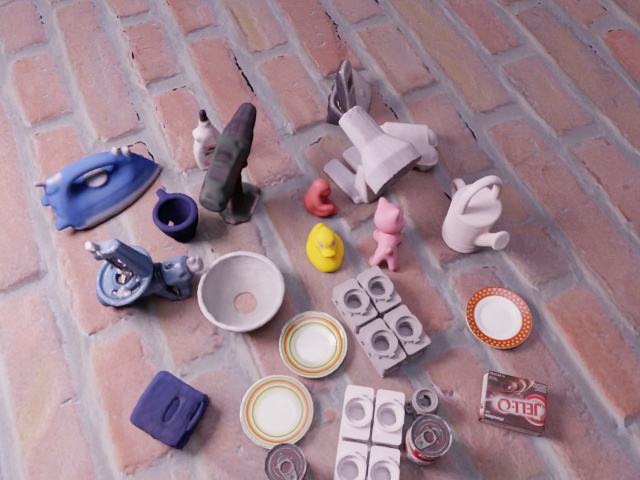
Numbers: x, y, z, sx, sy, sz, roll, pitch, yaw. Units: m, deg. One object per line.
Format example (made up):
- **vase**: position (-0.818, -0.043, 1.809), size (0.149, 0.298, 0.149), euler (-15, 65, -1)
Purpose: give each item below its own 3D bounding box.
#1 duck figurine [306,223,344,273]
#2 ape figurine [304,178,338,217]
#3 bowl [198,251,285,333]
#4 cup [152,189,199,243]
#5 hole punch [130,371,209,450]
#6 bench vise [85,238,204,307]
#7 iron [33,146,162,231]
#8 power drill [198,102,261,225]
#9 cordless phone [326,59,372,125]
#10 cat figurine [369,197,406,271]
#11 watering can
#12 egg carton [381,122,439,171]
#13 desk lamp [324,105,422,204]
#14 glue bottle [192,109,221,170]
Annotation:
- **duck figurine**: position (0.011, 0.004, 1.169), size (0.077, 0.086, 0.104), euler (-11, 61, -6)
- **ape figurine**: position (0.002, -0.096, 1.222), size (0.076, 0.092, 0.078), euler (3, 61, 1)
- **bowl**: position (-0.149, 0.111, 1.115), size (0.167, 0.075, 0.167), euler (0, 61, 0)
- **cup**: position (-0.299, -0.045, 1.189), size (0.092, 0.095, 0.117), euler (-34, 66, -18)
- **hole punch**: position (-0.260, 0.296, 1.001), size (0.101, 0.091, 0.109), euler (23, 63, 12)
- **bench vise**: position (-0.335, 0.042, 1.069), size (0.208, 0.220, 0.121), euler (-26, 64, -14)
- **iron**: position (-0.467, -0.134, 1.211), size (0.259, 0.141, 0.118), euler (-33, 66, -17)
- **power drill**: position (-0.175, -0.137, 1.177), size (0.075, 0.208, 0.230), euler (14, 62, 8)
- **cordless phone**: position (0.070, -0.358, 1.316), size (0.094, 0.185, 0.147), euler (11, 61, 6)
- **cat figurine**: position (0.140, -0.018, 1.165), size (0.067, 0.118, 0.128), euler (6, 61, 3)
- **watering can**: position (0.316, -0.056, 1.144), size (0.172, 0.194, 0.101), euler (41, 68, 20)
- **egg carton**: position (0.193, -0.212, 1.301), size (0.150, 0.069, 0.107), euler (4, 61, 2)
- **desk lamp**: position (0.102, -0.166, 1.192), size (0.118, 0.213, 0.203), euler (-36, 67, -19)
- **glue bottle**: position (-0.243, -0.222, 1.244), size (0.078, 0.173, 0.037), euler (-23, 63, -13)
